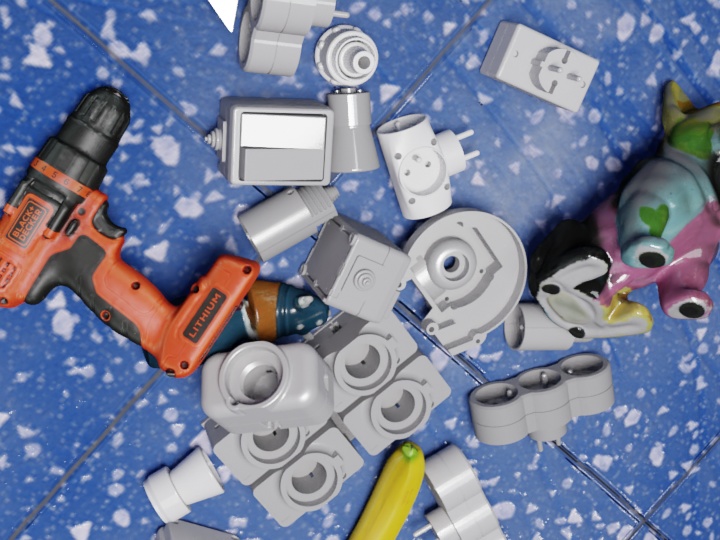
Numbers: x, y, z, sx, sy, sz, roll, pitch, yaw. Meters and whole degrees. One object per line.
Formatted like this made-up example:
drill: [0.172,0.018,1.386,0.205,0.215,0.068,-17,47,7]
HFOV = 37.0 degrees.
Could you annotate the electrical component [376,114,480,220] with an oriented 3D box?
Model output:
electrical component: [0.062,-0.092,0.893,0.079,0.044,0.077,-23,112,-10]

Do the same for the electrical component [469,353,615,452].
electrical component: [0.171,0.133,0.994,0.138,0.052,0.073,-17,111,-12]

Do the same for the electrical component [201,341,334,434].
electrical component: [-0.074,0.092,0.844,0.095,0.053,0.059,-8,154,12]

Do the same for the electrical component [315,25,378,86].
electrical component: [-0.006,-0.165,0.839,0.048,0.062,0.048,-5,108,-16]

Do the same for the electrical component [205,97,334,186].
electrical component: [-0.072,-0.100,0.839,0.096,0.061,0.061,-1,107,-18]

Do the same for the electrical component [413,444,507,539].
electrical component: [0.085,0.234,0.997,0.074,0.052,0.138,-29,113,-8]

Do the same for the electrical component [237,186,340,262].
electrical component: [-0.054,-0.045,0.871,0.081,0.043,0.043,-30,113,-7]

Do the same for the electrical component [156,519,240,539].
electrical component: [-0.135,0.267,0.904,0.078,0.113,0.057,22,102,-23]

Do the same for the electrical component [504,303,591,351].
electrical component: [0.177,0.051,0.975,0.081,0.043,0.043,1,106,-18]

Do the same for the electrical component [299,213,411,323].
electrical component: [0.000,0.000,0.873,0.061,0.096,0.061,23,99,-23]

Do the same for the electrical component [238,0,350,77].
electrical component: [-0.040,-0.199,0.793,0.074,0.052,0.138,3,144,-19]

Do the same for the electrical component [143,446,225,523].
electrical component: [-0.149,0.182,0.910,0.055,0.045,0.045,-30,113,-7]

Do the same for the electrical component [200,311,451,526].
electrical component: [-0.027,0.120,0.922,0.186,0.060,0.105,-39,114,-3]

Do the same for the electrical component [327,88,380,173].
electrical component: [-0.008,-0.113,0.867,0.044,0.044,0.065,-7,104,-16]

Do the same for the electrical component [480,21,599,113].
electrical component: [0.156,-0.165,0.884,0.083,0.076,0.047,19,100,-22]
